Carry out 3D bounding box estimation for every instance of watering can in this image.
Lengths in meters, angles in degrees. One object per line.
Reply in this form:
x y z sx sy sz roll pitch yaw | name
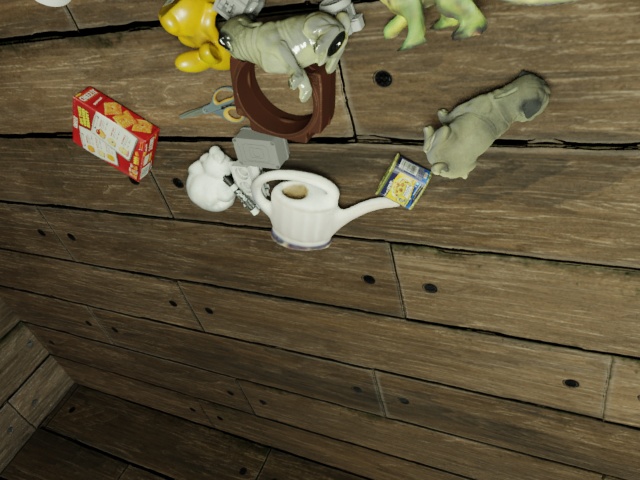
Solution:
0.004 -0.061 1.215 0.348 0.106 0.219 13 138 5 | watering can

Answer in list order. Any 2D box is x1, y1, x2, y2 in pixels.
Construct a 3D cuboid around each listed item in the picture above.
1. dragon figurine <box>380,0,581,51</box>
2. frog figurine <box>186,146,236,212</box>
0.172 -0.426 0.765 0.409 0.125 0.238 -6 118 24 | dragon figurine
-0.264 -0.148 1.276 0.138 0.124 0.156 49 152 9 | frog figurine
